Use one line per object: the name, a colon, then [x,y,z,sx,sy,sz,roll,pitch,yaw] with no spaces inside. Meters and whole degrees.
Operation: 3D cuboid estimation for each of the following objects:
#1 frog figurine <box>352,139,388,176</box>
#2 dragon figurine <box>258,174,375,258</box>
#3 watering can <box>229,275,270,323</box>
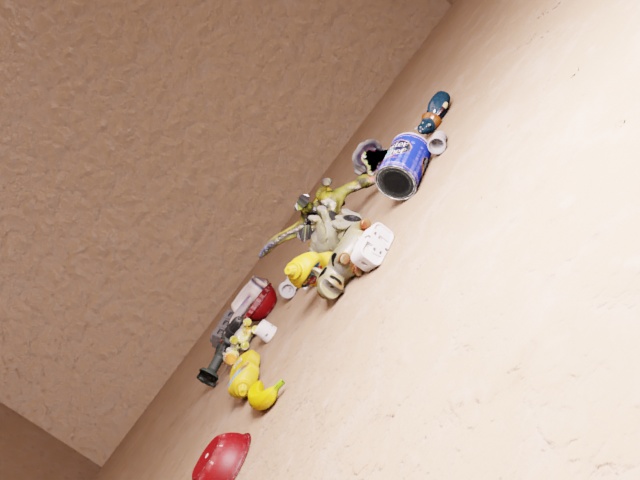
frog figurine: [0.164,-0.298,1.865,0.137,0.122,0.160,-71,19,4]
dragon figurine: [0.005,-0.078,1.558,0.406,0.123,0.244,-35,-9,20]
watering can: [-0.281,0.246,2.079,0.225,0.104,0.346,-53,-1,-3]
